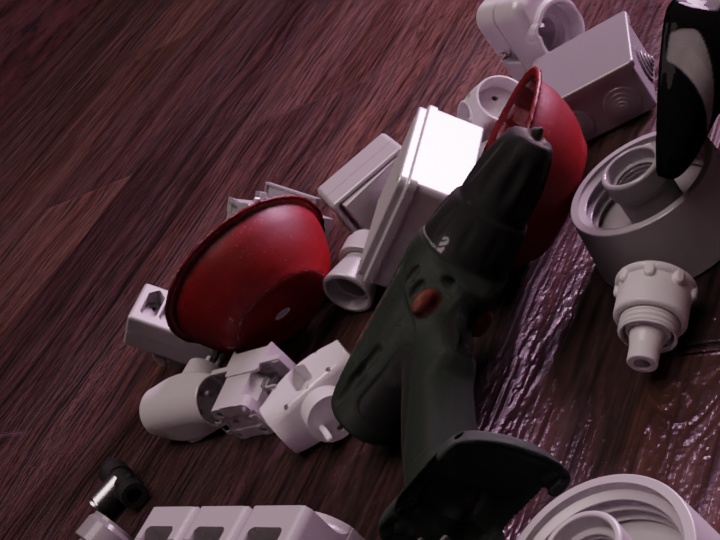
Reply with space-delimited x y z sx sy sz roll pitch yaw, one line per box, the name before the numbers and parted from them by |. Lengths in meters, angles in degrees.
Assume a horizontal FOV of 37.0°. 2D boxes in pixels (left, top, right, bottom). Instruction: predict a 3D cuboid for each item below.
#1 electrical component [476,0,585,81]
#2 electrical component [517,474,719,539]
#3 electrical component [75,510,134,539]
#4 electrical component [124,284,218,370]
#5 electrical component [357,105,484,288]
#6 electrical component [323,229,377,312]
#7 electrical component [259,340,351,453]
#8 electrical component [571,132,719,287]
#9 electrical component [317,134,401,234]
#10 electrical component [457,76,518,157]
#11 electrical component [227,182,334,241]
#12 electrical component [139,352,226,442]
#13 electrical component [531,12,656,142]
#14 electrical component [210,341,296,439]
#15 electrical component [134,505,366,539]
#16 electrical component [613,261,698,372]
electrical component | 0.155 -0.204 0.937 0.053 0.095 0.059 -51 28 -20
electrical component | 0.116 0.144 0.494 0.108 0.060 0.108 -31 28 19
electrical component | -0.204 0.219 0.822 0.055 0.045 0.045 -52 28 -21
electrical component | -0.171 0.065 0.992 0.047 0.083 0.075 -72 2 -47
electrical component | 0.048 -0.053 0.839 0.108 0.056 0.108 -73 5 -48
electrical component | 0.000 0.000 0.886 0.045 0.045 0.055 -14 37 43
electrical component | -0.026 0.098 0.771 0.077 0.043 0.079 -42 26 -2
electrical component | 0.187 -0.045 0.689 0.108 0.060 0.108 -31 28 19
electrical component | 0.021 -0.072 0.948 0.096 0.061 0.061 -41 26 1
electrical component | 0.111 -0.105 0.883 0.044 0.077 0.079 -8 68 -12
electrical component | -0.082 -0.038 1.019 0.121 0.063 0.078 23 107 61
electrical component | -0.138 0.102 0.913 0.077 0.044 0.079 -16 36 41
electrical component | 0.187 -0.149 0.862 0.100 0.048 0.099 -26 30 27
electrical component | -0.083 0.097 0.852 0.081 0.042 0.063 -18 38 40
electrical component | -0.063 0.184 0.637 0.150 0.089 0.061 -13 38 44
electrical component | 0.168 0.029 0.622 0.048 0.048 0.062 -15 43 42
